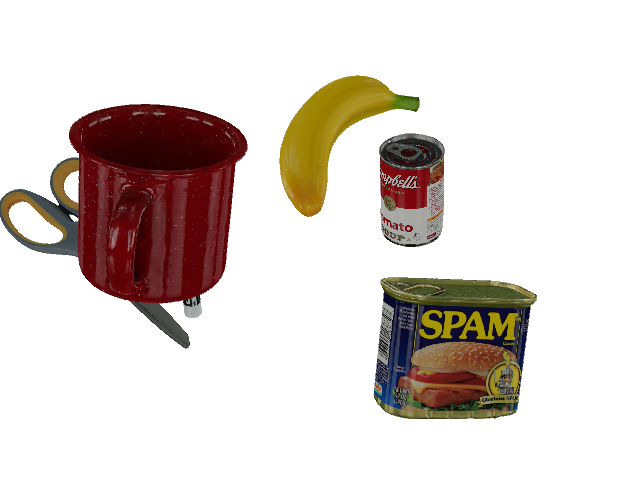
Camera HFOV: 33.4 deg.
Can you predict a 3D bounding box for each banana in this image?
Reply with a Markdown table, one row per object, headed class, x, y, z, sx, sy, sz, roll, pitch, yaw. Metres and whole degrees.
| class | x | y | z | sx | sy | sz | roll | pitch | yaw |
| --- | --- | --- | --- | --- | --- | --- | --- | --- | --- |
| banana | 0.011 | -0.084 | 0.823 | 0.070 | 0.037 | 0.197 | 20 | 40 | 20 |

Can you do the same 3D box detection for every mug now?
| class | x | y | z | sx | sy | sz | roll | pitch | yaw |
| --- | --- | --- | --- | --- | --- | --- | --- | --- | --- |
| mug | -0.090 | -0.014 | 0.567 | 0.093 | 0.081 | 0.117 | 8 | 27 | 0 |

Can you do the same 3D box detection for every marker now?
| class | x | y | z | sx | sy | sz | roll | pitch | yaw |
| --- | --- | --- | --- | --- | --- | --- | --- | --- | --- |
| marker | -0.139 | 0.027 | 1.117 | 0.020 | 0.121 | 0.020 | -2 | 31 | 1 |

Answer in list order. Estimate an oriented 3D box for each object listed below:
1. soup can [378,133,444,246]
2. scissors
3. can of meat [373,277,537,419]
| class | x | y | z | sx | sy | sz | roll | pitch | yaw |
| --- | --- | --- | --- | --- | --- | --- | --- | --- | --- |
| soup can | 0.097 | -0.053 | 1.131 | 0.068 | 0.102 | 0.068 | -2 | 36 | 2 |
| scissors | -0.162 | 0.000 | 0.840 | 0.202 | 0.096 | 0.016 | 27 | -22 | 16 |
| can of meat | 0.088 | 0.072 | 0.716 | 0.102 | 0.084 | 0.057 | 3 | 9 | -16 |
